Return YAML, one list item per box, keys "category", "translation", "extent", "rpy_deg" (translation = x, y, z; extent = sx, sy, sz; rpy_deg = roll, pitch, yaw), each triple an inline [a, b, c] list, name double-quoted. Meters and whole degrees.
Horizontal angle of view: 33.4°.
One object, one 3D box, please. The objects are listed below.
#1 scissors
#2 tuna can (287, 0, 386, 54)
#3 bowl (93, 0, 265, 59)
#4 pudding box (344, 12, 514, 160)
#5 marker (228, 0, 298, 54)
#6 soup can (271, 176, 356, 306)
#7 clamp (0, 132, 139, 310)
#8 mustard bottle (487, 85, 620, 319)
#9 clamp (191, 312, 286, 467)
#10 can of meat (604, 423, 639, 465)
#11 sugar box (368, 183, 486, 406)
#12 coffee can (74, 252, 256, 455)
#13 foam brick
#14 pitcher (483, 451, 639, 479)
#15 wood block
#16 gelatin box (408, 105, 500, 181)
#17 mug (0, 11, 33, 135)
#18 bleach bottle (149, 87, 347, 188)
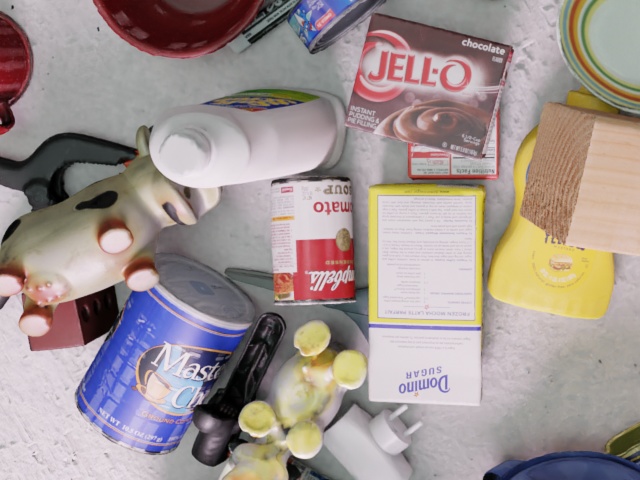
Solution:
- category: "scissors"
  translation: [0.018, 0.068, 0.915]
  extent: [0.202, 0.016, 0.096]
  rpy_deg: [-3, 97, 13]
- category: "tuna can"
  translation: [0.016, -0.185, 0.833]
  extent: [0.086, 0.086, 0.034]
  rpy_deg: [-38, 90, 16]
- category: "bowl"
  translation: [-0.109, -0.230, 0.868]
  extent: [0.162, 0.055, 0.162]
  rpy_deg: [2, 101, 12]
- category: "pudding box"
  translation: [0.083, -0.118, 0.823]
  extent: [0.113, 0.039, 0.090]
  rpy_deg: [16, 100, 10]
- category: "marker"
  translation: [-0.025, -0.194, 0.875]
  extent: [0.121, 0.020, 0.020]
  rpy_deg: [-33, 92, 16]
- category: "soup can"
  translation: [-0.006, 0.001, 0.874]
  extent: [0.068, 0.068, 0.102]
  rpy_deg: [-2, 89, 13]
- category: "clamp"
  translation: [-0.244, -0.027, 0.945]
  extent: [0.210, 0.036, 0.164]
  rpy_deg: [-12, 97, 12]
- category: "mustard bottle"
  translation: [0.197, -0.039, 0.834]
  extent: [0.096, 0.058, 0.192]
  rpy_deg: [12, 102, 3]
- category: "clamp"
  translation: [-0.081, 0.147, 0.893]
  extent: [0.039, 0.120, 0.172]
  rpy_deg: [32, 134, 14]
- category: "can of meat"
  translation: [0.292, 0.183, 0.856]
  extent: [0.102, 0.057, 0.084]
  rpy_deg: [-32, 90, 15]
- category: "sugar box"
  translation: [0.087, 0.043, 0.866]
  extent: [0.093, 0.048, 0.176]
  rpy_deg: [2, 98, 11]
- category: "coffee can"
  translation: [-0.132, 0.096, 0.910]
  extent: [0.103, 0.102, 0.140]
  rpy_deg: [33, 106, 5]
- category: "foam brick"
  translation: [-0.217, 0.061, 0.935]
  extent: [0.051, 0.078, 0.053]
  rpy_deg: [-6, 99, 15]
- category: "pitcher"
  translation: [0.205, 0.296, 0.851]
  extent: [0.145, 0.149, 0.243]
  rpy_deg: [-4, 114, 15]
- category: "wood block"
  translation: [0.263, -0.035, 0.766]
  extent: [0.206, 0.091, 0.090]
  rpy_deg: [8, 102, -12]
- category: "gelatin box"
  translation: [0.108, -0.093, 0.858]
  extent: [0.073, 0.030, 0.089]
  rpy_deg: [1, 98, 12]
- category: "mug"
  translation: [-0.301, -0.142, 0.914]
  extent: [0.093, 0.081, 0.117]
  rpy_deg: [-24, 94, 15]
- category: "bleach bottle"
  translation: [-0.053, -0.074, 0.783]
  extent: [0.102, 0.250, 0.068]
  rpy_deg: [6, 101, 11]
